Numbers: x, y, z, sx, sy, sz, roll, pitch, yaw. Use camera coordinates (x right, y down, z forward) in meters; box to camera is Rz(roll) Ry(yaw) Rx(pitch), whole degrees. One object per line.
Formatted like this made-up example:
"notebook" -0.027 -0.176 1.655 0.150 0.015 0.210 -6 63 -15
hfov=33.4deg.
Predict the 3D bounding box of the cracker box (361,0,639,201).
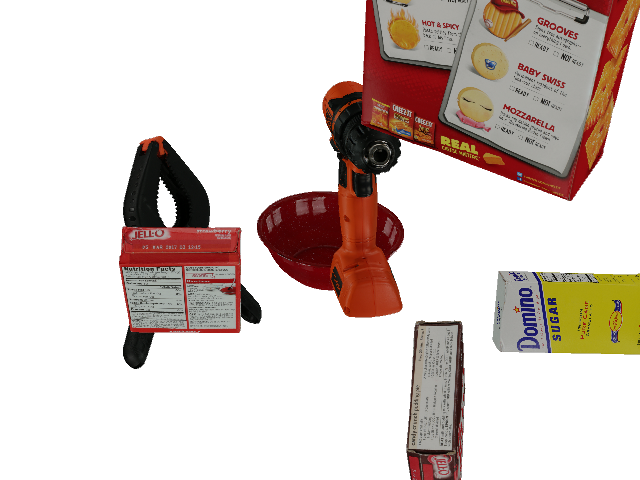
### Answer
"cracker box" 0.115 -0.149 0.686 0.164 0.214 0.072 23 47 22

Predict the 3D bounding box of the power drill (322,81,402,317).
"power drill" 0.039 -0.033 0.916 0.057 0.188 0.184 -3 21 -4

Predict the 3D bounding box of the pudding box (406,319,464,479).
"pudding box" 0.086 0.128 0.778 0.039 0.113 0.090 0 -40 8

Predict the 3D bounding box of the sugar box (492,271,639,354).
"sugar box" 0.298 0.087 1.271 0.176 0.093 0.048 0 18 -4

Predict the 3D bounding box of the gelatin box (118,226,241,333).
"gelatin box" -0.087 0.025 0.675 0.073 0.030 0.089 0 -34 -4

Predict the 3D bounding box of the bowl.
"bowl" 0.010 0.007 1.179 0.162 0.055 0.162 2 32 -2

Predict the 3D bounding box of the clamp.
"clamp" -0.130 0.005 1.020 0.036 0.210 0.164 -7 0 44
